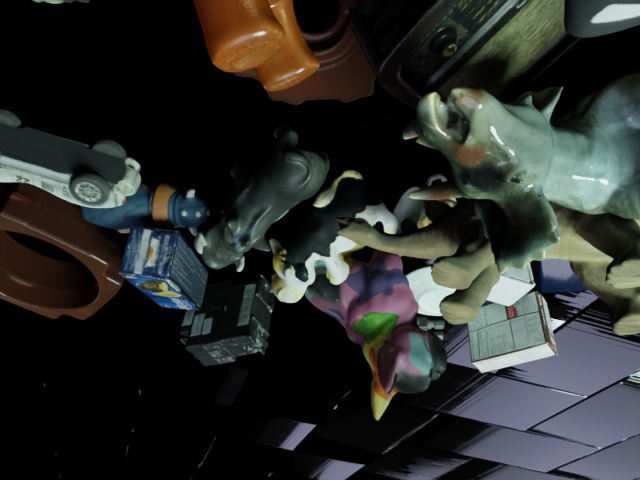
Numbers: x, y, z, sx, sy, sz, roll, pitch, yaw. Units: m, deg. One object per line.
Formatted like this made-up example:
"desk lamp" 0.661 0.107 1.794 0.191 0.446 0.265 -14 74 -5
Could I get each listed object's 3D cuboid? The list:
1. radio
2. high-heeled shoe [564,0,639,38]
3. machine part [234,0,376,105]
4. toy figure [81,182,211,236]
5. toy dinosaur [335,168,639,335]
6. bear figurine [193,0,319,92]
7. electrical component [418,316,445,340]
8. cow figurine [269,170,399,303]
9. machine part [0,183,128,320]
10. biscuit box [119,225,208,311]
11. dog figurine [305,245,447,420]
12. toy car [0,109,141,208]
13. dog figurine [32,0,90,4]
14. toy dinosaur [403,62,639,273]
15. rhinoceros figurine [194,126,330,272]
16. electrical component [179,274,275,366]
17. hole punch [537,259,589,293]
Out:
"radio" 0.137 -0.184 0.362 0.131 0.073 0.229 15 132 -41
"high-heeled shoe" 0.271 -0.170 0.316 0.249 0.086 0.145 2 142 -20
"machine part" -0.005 -0.190 0.439 0.179 0.056 0.179 3 141 2
"toy figure" -0.204 -0.041 0.643 0.155 0.058 0.064 3 136 2
"toy dinosaur" 0.250 -0.023 0.493 0.472 0.198 0.104 1 141 8
"bear figurine" 0.020 -0.186 0.309 0.196 0.120 0.132 -19 92 12
"electrical component" 0.148 0.142 0.846 0.094 0.021 0.063 -1 140 10
"cow figurine" -0.001 0.000 0.601 0.167 0.068 0.098 -42 138 4
"machine part" -0.363 0.012 0.707 0.201 0.087 0.201 32 136 -27
"biscuit box" -0.193 0.043 0.690 0.059 0.063 0.202 7 162 1
"dog figurine" 0.053 0.097 0.653 0.192 0.219 0.108 7 137 -2
"toy car" -0.300 -0.086 0.588 0.202 0.073 0.056 16 136 -11
"dog figurine" -0.164 -0.255 0.366 0.191 0.172 0.121 14 -175 30
"toy dinosaur" 0.244 -0.086 0.406 0.192 0.405 0.131 -4 106 59
"rhinoceros figurine" -0.064 -0.036 0.590 0.073 0.112 0.190 31 126 -30
"electrical component" -0.137 0.117 0.780 0.134 0.115 0.058 -12 133 20
"hole punch" 0.295 -0.005 0.601 0.142 0.092 0.115 -5 136 18
